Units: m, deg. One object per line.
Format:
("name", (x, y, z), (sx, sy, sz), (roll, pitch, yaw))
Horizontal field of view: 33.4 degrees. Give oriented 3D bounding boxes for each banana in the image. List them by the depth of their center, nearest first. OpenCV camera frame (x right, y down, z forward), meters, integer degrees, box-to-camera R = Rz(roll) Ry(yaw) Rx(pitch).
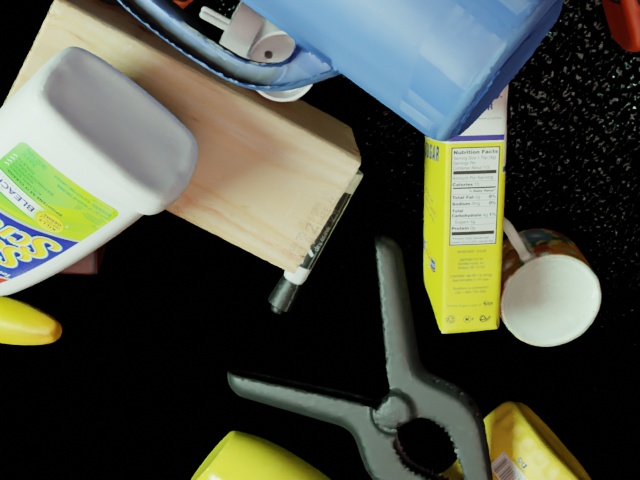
("banana", (-0.283, 0.061, 0.743), (0.197, 0.070, 0.037), (-6, 130, -16))

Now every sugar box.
("sugar box", (0.094, -0.036, 0.711), (0.048, 0.093, 0.176), (-5, 110, -2))

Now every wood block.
("wood block", (-0.086, -0.074, 0.688), (0.206, 0.091, 0.090), (27, 107, -12))

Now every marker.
("marker", (-0.005, 0.001, 0.759), (0.020, 0.020, 0.121), (24, 108, -12))

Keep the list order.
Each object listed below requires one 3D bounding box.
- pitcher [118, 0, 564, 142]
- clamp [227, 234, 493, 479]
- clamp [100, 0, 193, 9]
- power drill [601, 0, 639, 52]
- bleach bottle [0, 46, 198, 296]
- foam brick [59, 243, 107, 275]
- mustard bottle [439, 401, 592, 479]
("pitcher", (0.004, -0.159, 0.595), (0.243, 0.144, 0.149), (40, 143, 7))
("clamp", (0.043, 0.124, 0.772), (0.165, 0.036, 0.210), (-36, 87, 14))
("clamp", (-0.143, -0.208, 0.650), (0.171, 0.039, 0.120), (27, 74, -28))
("power drill", (0.273, -0.189, 0.681), (0.187, 0.057, 0.184), (-22, 107, 3))
("bleach bottle", (-0.184, -0.011, 0.648), (0.102, 0.068, 0.251), (40, 134, -17))
("foam brick", (-0.174, -0.022, 0.724), (0.051, 0.053, 0.078), (1, 110, -3))
("mustard bottle", (0.111, 0.219, 0.813), (0.192, 0.058, 0.096), (-47, 63, 14))
